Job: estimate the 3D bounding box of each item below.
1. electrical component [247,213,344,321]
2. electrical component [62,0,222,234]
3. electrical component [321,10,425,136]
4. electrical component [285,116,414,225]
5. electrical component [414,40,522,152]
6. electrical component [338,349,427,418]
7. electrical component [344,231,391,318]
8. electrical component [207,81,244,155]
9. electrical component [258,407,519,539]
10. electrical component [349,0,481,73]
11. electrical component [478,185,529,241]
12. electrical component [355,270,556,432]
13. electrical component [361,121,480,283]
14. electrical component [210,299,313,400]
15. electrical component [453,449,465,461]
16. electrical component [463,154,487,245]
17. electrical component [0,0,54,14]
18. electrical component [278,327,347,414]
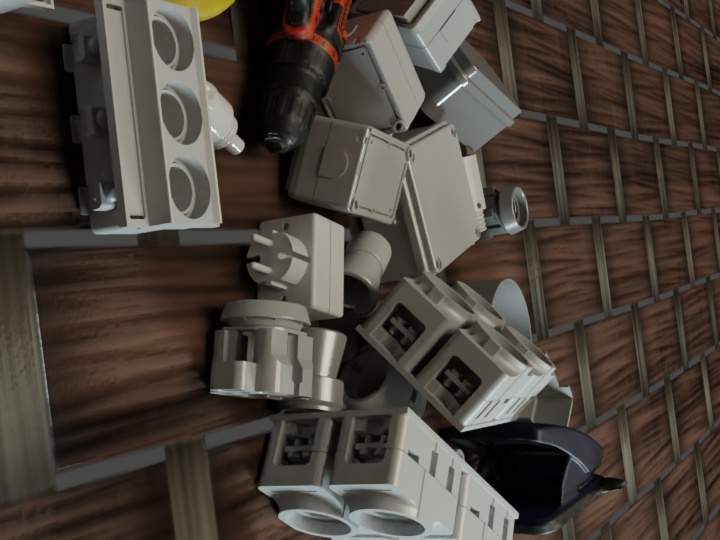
[{"bbox_3d":[-0.050,-0.004,0.720,0.077,0.047,0.065,23,64,-57],"label":"electrical component"},{"bbox_3d":[-0.121,-0.082,0.597,0.079,0.063,0.121,-4,87,-60],"label":"electrical component"},{"bbox_3d":[0.007,-0.146,0.838,0.096,0.062,0.061,63,35,-30],"label":"electrical component"},{"bbox_3d":[-0.006,-0.072,0.792,0.096,0.061,0.061,11,93,-65],"label":"electrical component"},{"bbox_3d":[0.086,-0.164,0.953,0.113,0.057,0.078,25,31,-56],"label":"electrical component"},{"bbox_3d":[0.015,0.092,0.805,0.047,0.055,0.055,51,42,-37],"label":"electrical component"},{"bbox_3d":[0.000,0.000,0.814,0.044,0.044,0.065,65,29,-27],"label":"electrical component"},{"bbox_3d":[-0.094,-0.093,0.677,0.061,0.035,0.035,44,47,-51],"label":"electrical component"},{"bbox_3d":[0.024,0.165,0.750,0.186,0.105,0.060,47,45,-45],"label":"electrical component"},{"bbox_3d":[0.038,-0.212,0.883,0.061,0.096,0.061,-54,137,-11],"label":"electrical component"},{"bbox_3d":[0.129,-0.056,1.034,0.066,0.055,0.048,36,53,-52],"label":"electrical component"},{"bbox_3d":[0.083,0.062,0.835,0.105,0.060,0.186,44,10,18],"label":"electrical component"},{"bbox_3d":[0.046,-0.057,0.890,0.109,0.056,0.108,-36,115,-57],"label":"electrical component"},{"bbox_3d":[-0.061,0.051,0.679,0.078,0.058,0.057,20,69,-57],"label":"electrical component"},{"bbox_3d":[0.051,0.150,0.843,0.048,0.062,0.048,21,65,-57],"label":"electrical component"},{"bbox_3d":[0.092,-0.062,0.984,0.043,0.043,0.081,-24,104,-59],"label":"electrical component"},{"bbox_3d":[-0.179,-0.195,0.525,0.079,0.063,0.121,-8,90,-60],"label":"electrical component"},{"bbox_3d":[-0.033,0.071,0.735,0.045,0.045,0.055,30,58,-54],"label":"electrical component"}]
